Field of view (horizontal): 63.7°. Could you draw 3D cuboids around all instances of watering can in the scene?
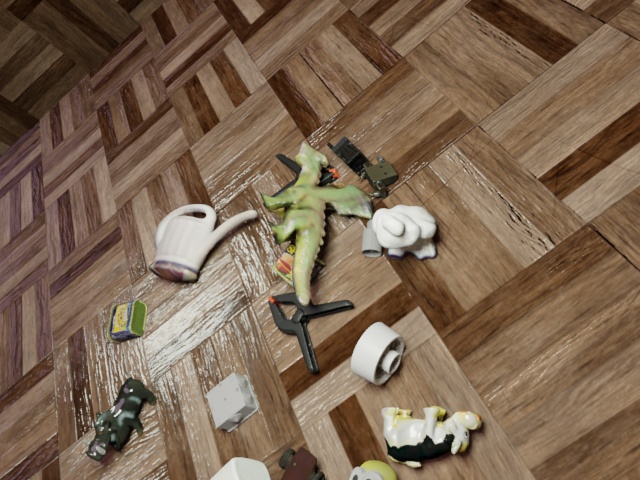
[{"bbox_3d":[-0.328,0.005,1.365,0.347,0.102,0.228,1,65,34],"label":"watering can"}]

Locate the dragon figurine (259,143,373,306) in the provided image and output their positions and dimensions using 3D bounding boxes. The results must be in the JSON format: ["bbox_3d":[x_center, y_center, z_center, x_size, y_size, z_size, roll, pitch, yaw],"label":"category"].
[{"bbox_3d":[0.004,-0.058,1.156,0.243,0.119,0.419,-18,57,-7],"label":"dragon figurine"}]

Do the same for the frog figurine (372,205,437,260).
[{"bbox_3d":[0.160,-0.029,1.026,0.138,0.157,0.124,23,77,40],"label":"frog figurine"}]
